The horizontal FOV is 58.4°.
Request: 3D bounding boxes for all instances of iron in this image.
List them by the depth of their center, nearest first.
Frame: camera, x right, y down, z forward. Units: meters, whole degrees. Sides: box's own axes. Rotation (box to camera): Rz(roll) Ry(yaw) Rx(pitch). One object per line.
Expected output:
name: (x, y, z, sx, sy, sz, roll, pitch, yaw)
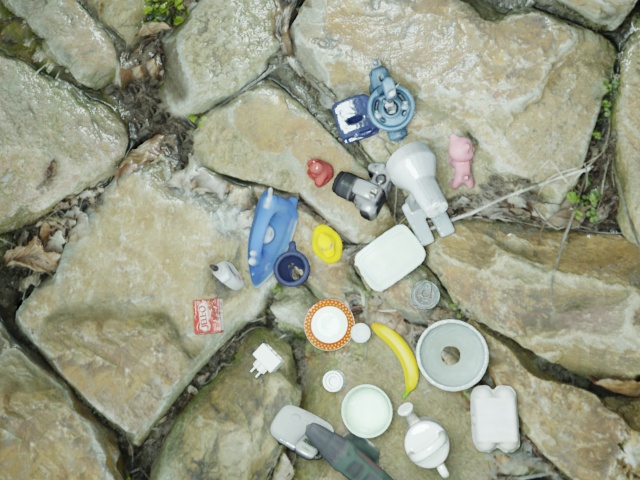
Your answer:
iron: (-0.142, -0.008, 1.463, 0.118, 0.141, 0.258, 13, 81, 12)

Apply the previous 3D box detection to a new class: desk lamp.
desk lamp: (0.251, -0.111, 1.387, 0.118, 0.214, 0.203, -25, 76, 3)

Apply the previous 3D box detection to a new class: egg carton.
egg carton: (0.404, 0.414, 1.328, 0.107, 0.069, 0.150, -4, 78, 8)

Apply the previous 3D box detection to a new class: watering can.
watering can: (0.233, 0.451, 1.282, 0.172, 0.194, 0.101, 36, 86, 14)

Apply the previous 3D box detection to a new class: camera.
camera: (0.109, -0.142, 1.474, 0.136, 0.101, 0.143, 26, 83, 13)

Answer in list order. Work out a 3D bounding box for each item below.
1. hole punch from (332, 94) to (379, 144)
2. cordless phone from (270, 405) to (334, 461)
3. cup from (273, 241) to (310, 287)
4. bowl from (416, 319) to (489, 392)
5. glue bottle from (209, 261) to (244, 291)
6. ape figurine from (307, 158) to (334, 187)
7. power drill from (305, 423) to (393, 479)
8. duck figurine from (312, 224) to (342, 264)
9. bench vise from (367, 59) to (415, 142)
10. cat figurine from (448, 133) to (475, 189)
hole punch: (0.095, -0.320, 1.518, 0.108, 0.091, 0.101, -18, 76, 5)
cordless phone: (-0.051, 0.454, 1.330, 0.147, 0.185, 0.094, 21, 82, 13)
cup: (-0.065, 0.066, 1.460, 0.091, 0.095, 0.118, -2, 78, 9)
bowl: (0.313, 0.275, 1.368, 0.167, 0.075, 0.167, -2, 78, 9)
glue bottle: (-0.243, 0.082, 1.444, 0.037, 0.173, 0.078, -37, 75, 0)
ape figurine: (-0.005, -0.182, 1.504, 0.076, 0.092, 0.078, -3, 78, 9)
power drill: (0.071, 0.488, 1.292, 0.229, 0.208, 0.076, 37, 86, 14)
duck figurine: (0.013, 0.005, 1.465, 0.077, 0.086, 0.104, -23, 76, 4)
bench vise: (0.158, -0.371, 1.452, 0.121, 0.220, 0.207, -35, 75, 1)
cat figurine: (0.357, -0.202, 1.439, 0.067, 0.118, 0.128, -6, 77, 8)
